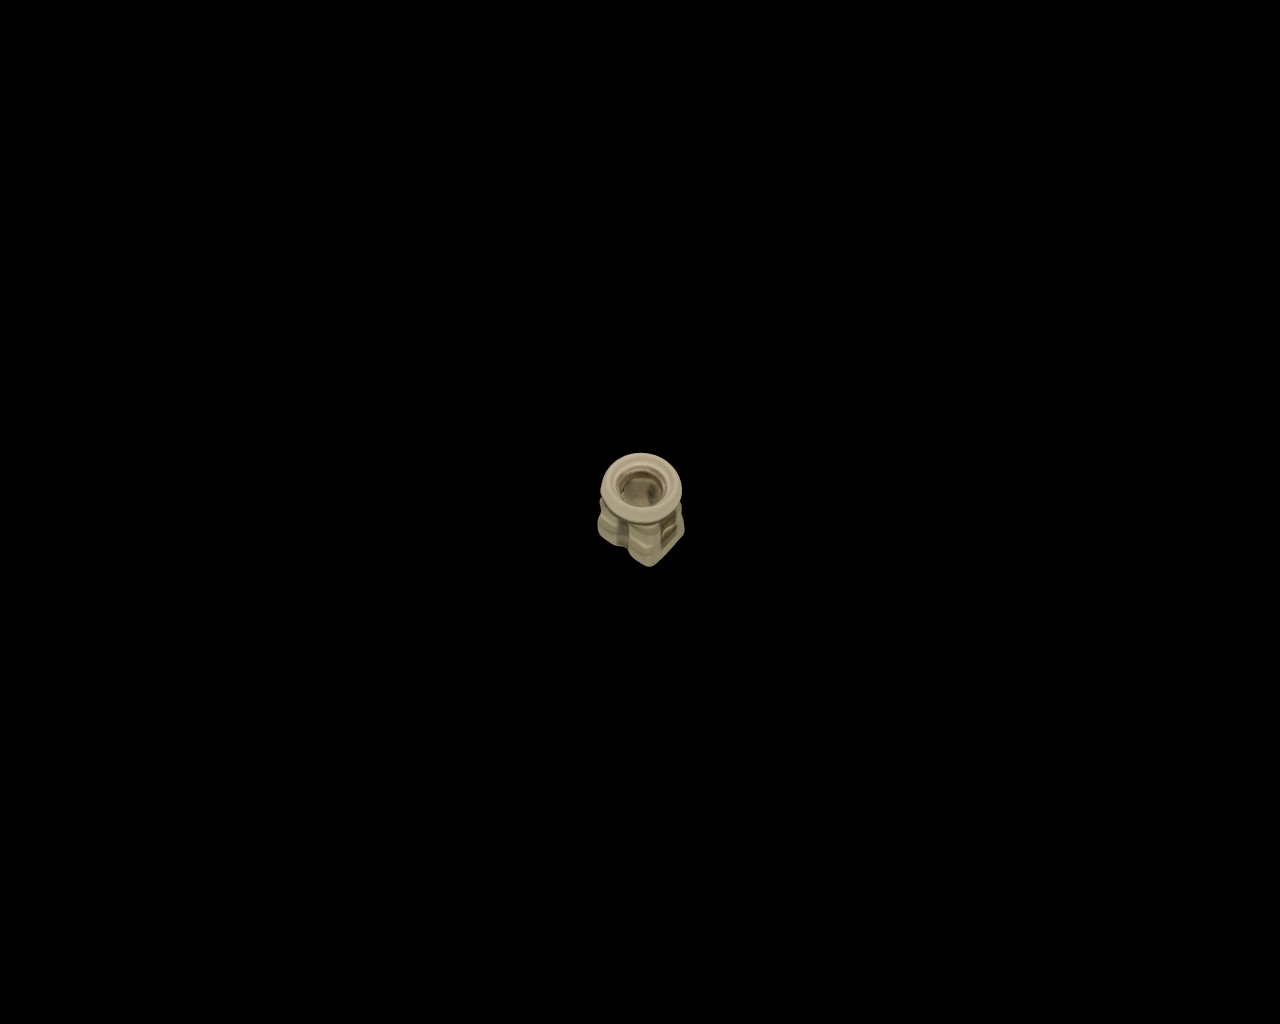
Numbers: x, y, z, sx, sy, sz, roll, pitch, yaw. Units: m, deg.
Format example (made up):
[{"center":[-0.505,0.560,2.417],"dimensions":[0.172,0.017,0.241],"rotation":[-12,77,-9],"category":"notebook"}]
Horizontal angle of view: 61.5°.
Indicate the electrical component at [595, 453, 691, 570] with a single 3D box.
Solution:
[{"center":[0.001,-0.003,0.650],"dimensions":[0.066,0.048,0.055],"rotation":[33,-29,21],"category":"electrical component"}]
